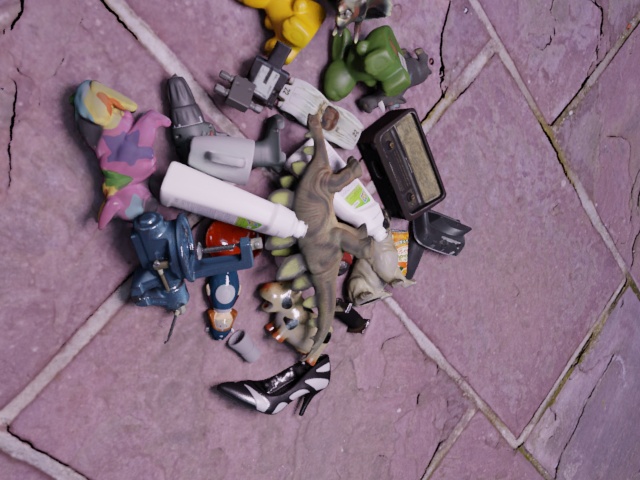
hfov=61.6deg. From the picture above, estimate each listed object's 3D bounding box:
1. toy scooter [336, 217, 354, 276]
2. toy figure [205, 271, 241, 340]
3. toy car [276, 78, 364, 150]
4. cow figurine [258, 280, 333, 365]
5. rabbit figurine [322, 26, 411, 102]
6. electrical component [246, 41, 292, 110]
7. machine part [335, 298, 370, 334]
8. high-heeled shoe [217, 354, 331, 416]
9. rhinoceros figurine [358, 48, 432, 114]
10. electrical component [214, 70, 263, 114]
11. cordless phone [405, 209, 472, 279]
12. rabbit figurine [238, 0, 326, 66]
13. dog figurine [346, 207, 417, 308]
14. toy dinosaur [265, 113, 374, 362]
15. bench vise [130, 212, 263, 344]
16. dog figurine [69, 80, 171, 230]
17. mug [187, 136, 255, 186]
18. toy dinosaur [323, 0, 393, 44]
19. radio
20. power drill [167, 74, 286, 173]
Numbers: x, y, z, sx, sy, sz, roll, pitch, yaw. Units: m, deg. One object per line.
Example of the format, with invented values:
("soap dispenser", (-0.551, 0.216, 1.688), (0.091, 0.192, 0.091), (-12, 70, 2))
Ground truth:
("toy scooter", (0.018, -0.021, 1.130), (0.183, 0.075, 0.135), (39, 78, -31))
("toy figure", (-0.191, 0.126, 1.046), (0.064, 0.058, 0.154), (6, 98, 9))
("toy car", (0.001, -0.253, 1.094), (0.201, 0.056, 0.073), (28, 84, -30))
("cow figurine", (-0.050, 0.155, 1.114), (0.194, 0.086, 0.127), (43, 82, -25))
("rabbit figurine", (0.071, -0.352, 1.073), (0.121, 0.170, 0.159), (20, 52, -56))
("electrical component", (-0.095, -0.312, 1.002), (0.075, 0.048, 0.119), (24, 109, -12))
("machine part", (0.052, 0.162, 1.183), (0.138, 0.084, 0.039), (41, 49, -37))
("high-heeled shoe", (-0.084, 0.282, 1.118), (0.248, 0.086, 0.145), (26, 82, -35))
("rhinoceros figurine", (0.159, -0.343, 1.166), (0.190, 0.073, 0.112), (-36, 124, -22))
("electrical component", (-0.143, -0.264, 0.966), (0.094, 0.021, 0.063), (24, 59, -18))
("cordless phone", (0.266, 0.025, 1.286), (0.146, 0.089, 0.184), (18, 100, -31))
("rabbit figurine", (-0.074, -0.441, 0.993), (0.173, 0.122, 0.162), (32, 78, -14))
("dog figurine", (0.104, 0.038, 1.193), (0.172, 0.121, 0.190), (-27, 72, 15))
("toy dinosaur", (-0.002, -0.003, 1.019), (0.199, 0.105, 0.470), (-7, 94, 2))
("bench vise", (-0.216, 0.043, 0.937), (0.241, 0.129, 0.223), (-9, 117, -3))
("dog figurine", (-0.344, -0.129, 0.892), (0.191, 0.109, 0.219), (24, 90, -28))
("mug", (-0.170, -0.138, 0.913), (0.107, 0.110, 0.080), (9, 105, -12))
("toy dinosaur", (0.042, -0.551, 1.013), (0.131, 0.192, 0.405), (-7, 61, -17))
("radio", (0.183, -0.164, 1.200), (0.131, 0.073, 0.229), (-35, 112, -21))
("power drill", (-0.169, -0.191, 0.996), (0.207, 0.086, 0.231), (-12, 103, -32))
